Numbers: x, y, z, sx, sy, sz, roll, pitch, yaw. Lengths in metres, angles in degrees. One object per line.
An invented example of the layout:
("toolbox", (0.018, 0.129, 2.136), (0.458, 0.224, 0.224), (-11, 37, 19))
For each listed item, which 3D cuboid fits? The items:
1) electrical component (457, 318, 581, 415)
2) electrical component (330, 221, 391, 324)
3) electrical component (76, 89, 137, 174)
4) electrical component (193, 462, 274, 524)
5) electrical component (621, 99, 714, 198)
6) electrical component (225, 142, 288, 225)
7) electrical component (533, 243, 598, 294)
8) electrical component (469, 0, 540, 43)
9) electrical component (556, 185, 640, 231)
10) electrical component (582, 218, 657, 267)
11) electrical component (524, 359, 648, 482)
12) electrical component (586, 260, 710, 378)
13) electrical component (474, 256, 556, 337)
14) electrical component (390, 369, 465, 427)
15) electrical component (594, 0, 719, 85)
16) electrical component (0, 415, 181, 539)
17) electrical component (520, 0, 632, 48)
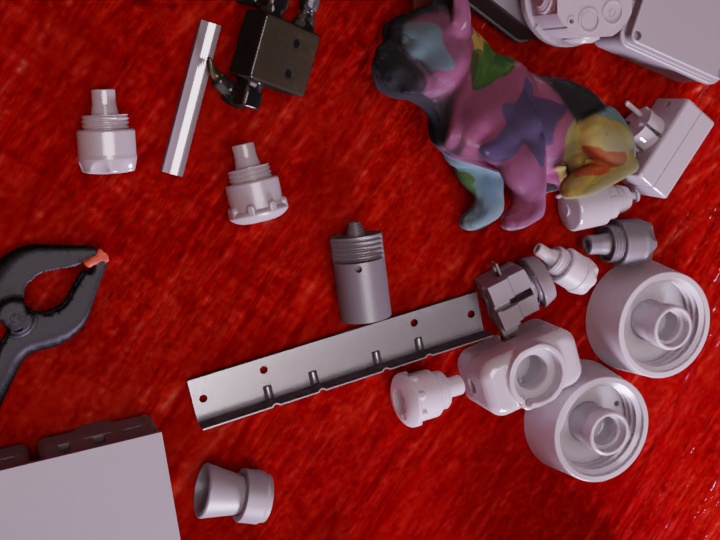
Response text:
("electrical component", (0.143, 0.086, 0.948), (0.095, 0.059, 0.053), (-22, 106, -16))
("electrical component", (0.000, 0.000, 0.888), (0.043, 0.043, 0.081), (-11, 103, -19))
("electrical component", (-0.189, -0.103, 0.798), (0.043, 0.043, 0.062), (-5, 100, -20))
("electrical component", (-0.103, 0.183, 0.880), (0.055, 0.045, 0.045), (12, 95, -23))
("electrical component", (0.258, -0.120, 0.962), (0.076, 0.047, 0.083), (35, 86, -22))
("electrical component", (-0.085, -0.068, 0.844), (0.048, 0.048, 0.062), (-15, 98, -18))
("electrical component", (0.181, -0.005, 0.960), (0.061, 0.035, 0.035), (30, 88, -20))
("electrical component", (0.119, -0.247, 0.882), (0.113, 0.057, 0.078), (31, 88, -22))
("electrical component", (0.214, -0.060, 0.960), (0.078, 0.040, 0.040), (-12, 103, -19))
("electrical component", (0.232, -0.024, 0.971), (0.062, 0.043, 0.043), (-4, 101, -19))
("electrical component", (0.212, 0.141, 0.983), (0.108, 0.060, 0.108), (-4, 100, -20))
("electrical component", (0.270, 0.047, 0.989), (0.108, 0.060, 0.108), (-4, 101, -20))
("electrical component", (0.138, 0.018, 0.943), (0.055, 0.048, 0.066), (-27, 108, -7))
("electrical component", (0.061, 0.106, 0.930), (0.062, 0.048, 0.048), (-13, 104, -26))
("electrical component", (0.274, -0.216, 0.946), (0.113, 0.057, 0.078), (17, 93, -22))
("electrical component", (-0.240, 0.186, 0.820), (0.186, 0.060, 0.105), (-11, 103, -19))
("electrical component", (0.172, -0.216, 0.847), (0.080, 0.051, 0.080), (-4, 101, -20))
